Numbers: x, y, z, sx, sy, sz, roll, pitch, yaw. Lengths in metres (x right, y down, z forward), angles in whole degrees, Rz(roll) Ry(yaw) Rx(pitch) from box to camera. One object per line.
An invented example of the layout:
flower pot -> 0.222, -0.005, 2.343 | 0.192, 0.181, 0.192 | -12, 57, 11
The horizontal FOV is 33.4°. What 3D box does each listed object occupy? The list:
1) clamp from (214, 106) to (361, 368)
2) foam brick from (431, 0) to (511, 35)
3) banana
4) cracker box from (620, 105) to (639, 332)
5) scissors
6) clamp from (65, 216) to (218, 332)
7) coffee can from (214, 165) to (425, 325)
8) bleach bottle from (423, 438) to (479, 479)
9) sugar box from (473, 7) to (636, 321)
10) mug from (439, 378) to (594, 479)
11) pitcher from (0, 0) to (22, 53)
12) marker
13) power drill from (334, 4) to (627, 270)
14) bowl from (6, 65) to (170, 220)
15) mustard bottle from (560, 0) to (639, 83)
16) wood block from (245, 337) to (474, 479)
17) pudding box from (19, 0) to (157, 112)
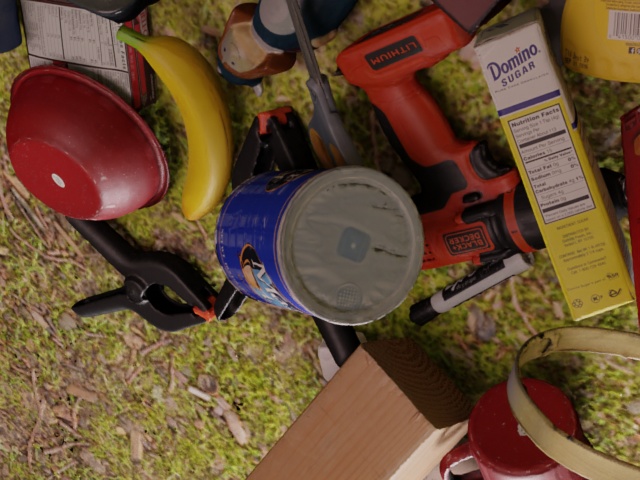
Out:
clamp -> -0.025, 0.000, 0.864 | 0.165, 0.036, 0.210 | 23, 121, 37
foam brick -> 0.105, -0.174, 0.676 | 0.053, 0.078, 0.051 | 42, 129, 2
banana -> -0.101, -0.090, 0.858 | 0.070, 0.037, 0.198 | 12, 137, 26
cracker box -> 0.258, -0.009, 0.590 | 0.164, 0.213, 0.072 | -26, 135, 38
scissors -> -0.004, -0.106, 0.775 | 0.201, 0.016, 0.096 | 67, 168, -23
clamp -> -0.168, 0.030, 0.983 | 0.172, 0.039, 0.120 | 8, 125, 24
coffee can -> -0.005, 0.001, 0.744 | 0.103, 0.102, 0.140 | 63, 161, -13
bleach bottle -> 0.088, 0.199, 0.905 | 0.251, 0.068, 0.103 | 18, 118, 26
sugar box -> 0.143, -0.049, 0.649 | 0.048, 0.093, 0.176 | -22, 101, 17
mug -> 0.146, 0.160, 0.802 | 0.117, 0.093, 0.081 | -16, 139, 10
pitcher -> -0.308, -0.265, 0.832 | 0.149, 0.144, 0.243 | 26, 122, 40
marker -> 0.114, 0.037, 0.825 | 0.121, 0.020, 0.020 | -33, 96, 39
power drill -> 0.106, -0.072, 0.744 | 0.185, 0.057, 0.187 | -15, 107, 37
bowl -> -0.211, -0.069, 0.912 | 0.162, 0.055, 0.162 | 20, 143, 16
mustard bottle -> 0.186, -0.185, 0.592 | 0.096, 0.058, 0.191 | 11, 124, 27
wood block -> 0.019, 0.183, 0.857 | 0.091, 0.090, 0.206 | 48, 112, 23
pudding box -> -0.193, -0.160, 0.892 | 0.114, 0.039, 0.090 | 13, 122, 23
